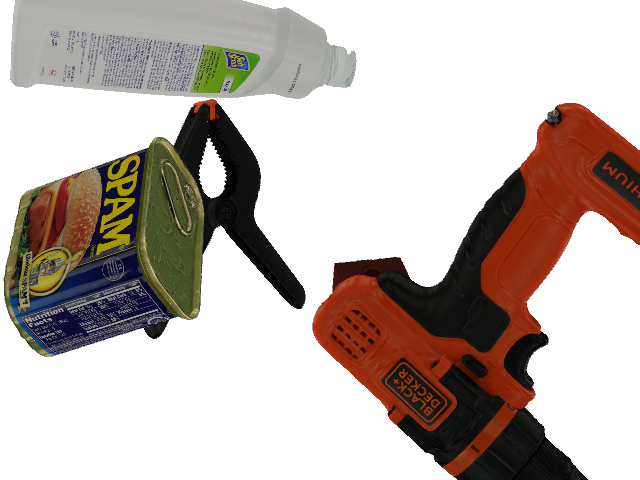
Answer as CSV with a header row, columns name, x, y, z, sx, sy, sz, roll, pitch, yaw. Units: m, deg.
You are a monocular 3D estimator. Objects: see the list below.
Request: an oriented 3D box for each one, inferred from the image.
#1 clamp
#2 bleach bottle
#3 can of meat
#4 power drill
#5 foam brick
name,x,y,z,sx,sy,sz,roll,pitch,yaw
clamp,-0.085,-0.021,0.967,0.164,0.210,0.036,-1,2,-35
bleach bottle,-0.099,-0.144,0.799,0.250,0.068,0.103,7,-27,-14
can of meat,-0.111,0.004,0.552,0.084,0.102,0.057,-18,-47,14
power drill,0.114,0.041,0.534,0.184,0.188,0.057,41,13,5
foam brick,0.042,0.055,0.776,0.053,0.051,0.078,-6,33,-11
